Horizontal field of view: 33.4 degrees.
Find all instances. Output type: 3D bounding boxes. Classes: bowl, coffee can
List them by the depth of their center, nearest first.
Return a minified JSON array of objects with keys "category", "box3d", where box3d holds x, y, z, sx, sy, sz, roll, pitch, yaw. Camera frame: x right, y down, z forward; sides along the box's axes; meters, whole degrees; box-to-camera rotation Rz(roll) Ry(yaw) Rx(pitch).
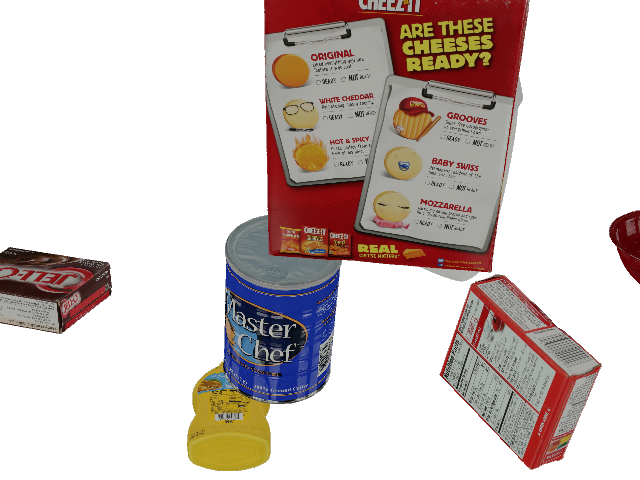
[{"category":"coffee can","box3d":[-0.036,0.062,0.965,0.103,0.140,0.103,3,36,-2]},{"category":"bowl","box3d":[0.392,0.021,1.155,0.162,0.055,0.162,0,26,0]}]

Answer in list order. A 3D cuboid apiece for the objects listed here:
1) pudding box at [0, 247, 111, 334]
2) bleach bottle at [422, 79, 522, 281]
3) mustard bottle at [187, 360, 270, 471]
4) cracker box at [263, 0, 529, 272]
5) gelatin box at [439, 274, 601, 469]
[{"category":"pudding box","box3d":[-0.261,0.044,0.973,0.114,0.039,0.090,6,21,18]},{"category":"bleach bottle","box3d":[0.128,-0.086,0.997,0.103,0.251,0.068,26,41,26]},{"category":"mustard bottle","box3d":[-0.109,0.201,1.304,0.096,0.058,0.191,-2,26,-2]},{"category":"cracker box","box3d":[0.047,-0.086,0.729,0.164,0.214,0.072,5,36,5]},{"category":"gelatin box","box3d":[0.114,0.075,0.619,0.030,0.073,0.089,-12,40,-31]}]
